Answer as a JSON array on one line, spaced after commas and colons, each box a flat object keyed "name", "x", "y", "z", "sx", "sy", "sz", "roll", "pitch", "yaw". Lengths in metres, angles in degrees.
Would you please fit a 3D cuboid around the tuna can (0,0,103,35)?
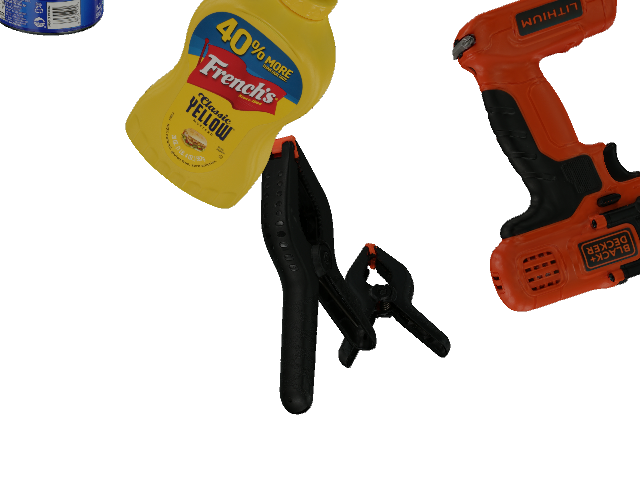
[{"name": "tuna can", "x": -0.207, "y": -0.188, "z": 0.811, "sx": 0.086, "sy": 0.034, "sz": 0.086, "roll": 5, "pitch": 36, "yaw": -4}]

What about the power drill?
[{"name": "power drill", "x": 0.174, "y": -0.066, "z": 0.664, "sx": 0.184, "sy": 0.187, "sz": 0.057, "roll": -18, "pitch": -2, "yaw": -5}]

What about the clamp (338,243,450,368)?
[{"name": "clamp", "x": 0.080, "y": 0.072, "z": 1.189, "sx": 0.120, "sy": 0.171, "sz": 0.039, "roll": 4, "pitch": -43, "yaw": -4}]

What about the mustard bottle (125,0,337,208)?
[{"name": "mustard bottle", "x": -0.046, "y": -0.111, "z": 0.689, "sx": 0.192, "sy": 0.096, "sz": 0.058, "roll": -48, "pitch": 3, "yaw": 37}]

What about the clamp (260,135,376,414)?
[{"name": "clamp", "x": -0.006, "y": 0.020, "z": 0.867, "sx": 0.036, "sy": 0.210, "sz": 0.164, "roll": -10, "pitch": 2, "yaw": 24}]
